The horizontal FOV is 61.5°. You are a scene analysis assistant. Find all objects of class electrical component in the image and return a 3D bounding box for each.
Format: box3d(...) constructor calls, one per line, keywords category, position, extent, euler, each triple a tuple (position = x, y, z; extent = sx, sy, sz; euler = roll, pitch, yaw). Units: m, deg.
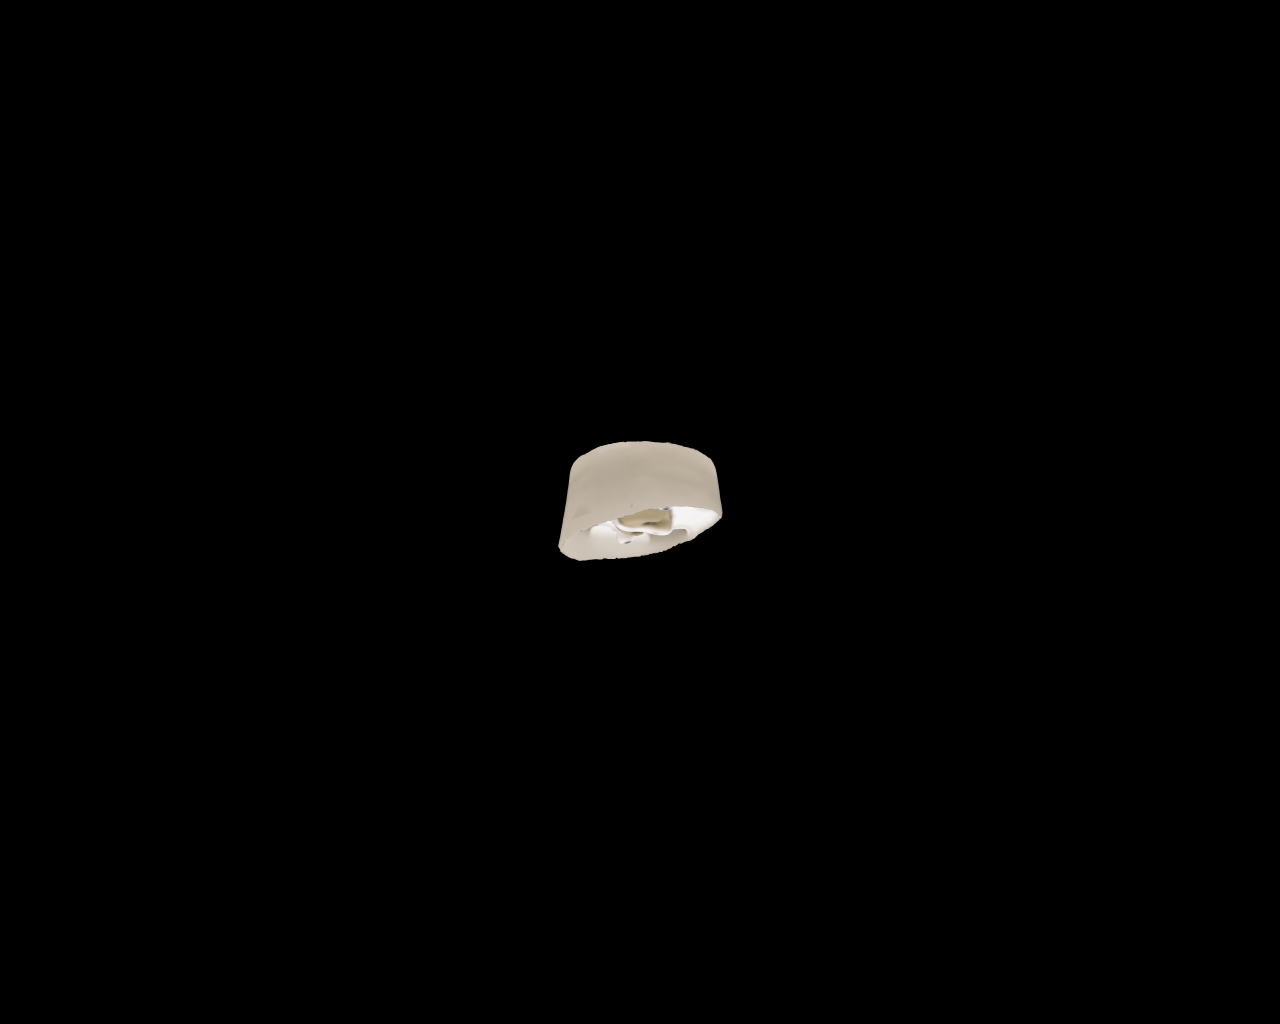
box3d(category="electrical component", position=(0.001, -0.003, 0.650), extent=(0.099, 0.064, 0.099), euler=(0, -22, 0))
